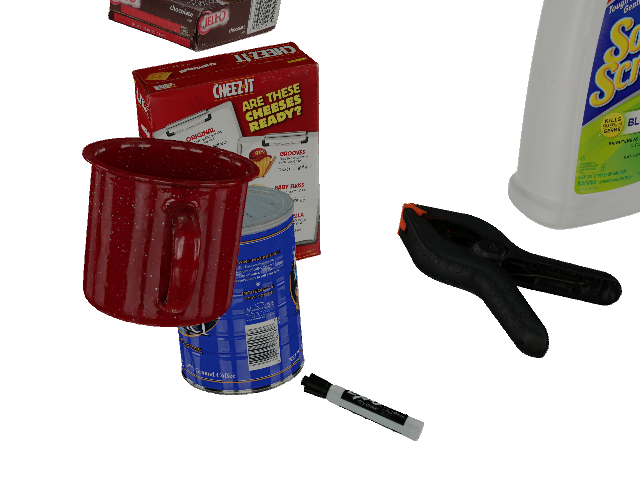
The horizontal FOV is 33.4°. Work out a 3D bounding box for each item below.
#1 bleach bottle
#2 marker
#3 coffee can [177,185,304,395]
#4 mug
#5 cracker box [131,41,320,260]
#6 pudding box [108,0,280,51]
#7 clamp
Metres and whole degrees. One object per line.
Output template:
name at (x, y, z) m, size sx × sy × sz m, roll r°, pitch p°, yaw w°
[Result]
bleach bottle at (0.173, -0.135, 0.648) m, size 0.102 × 0.251 × 0.068 m, roll -13°, pitch 31°, yaw -18°
marker at (0.037, 0.154, 0.992) m, size 0.121 × 0.020 × 0.020 m, roll 22°, pitch 6°, yaw 15°
coffee can at (-0.068, 0.038, 0.856) m, size 0.103 × 0.140 × 0.103 m, roll -3°, pitch 21°, yaw 1°
mug at (-0.080, -0.001, 0.560) m, size 0.093 × 0.081 × 0.117 m, roll 2°, pitch 18°, yaw -20°
cracker box at (-0.086, -0.071, 1.029) m, size 0.164 × 0.214 × 0.072 m, roll -14°, pitch 35°, yaw -19°
pudding box at (-0.098, -0.187, 0.845) m, size 0.090 × 0.039 × 0.113 m, roll 24°, pitch 29°, yaw 24°
clamp at (0.135, 0.019, 0.793) m, size 0.120 × 0.039 × 0.172 m, roll -12°, pitch 40°, yaw -41°
